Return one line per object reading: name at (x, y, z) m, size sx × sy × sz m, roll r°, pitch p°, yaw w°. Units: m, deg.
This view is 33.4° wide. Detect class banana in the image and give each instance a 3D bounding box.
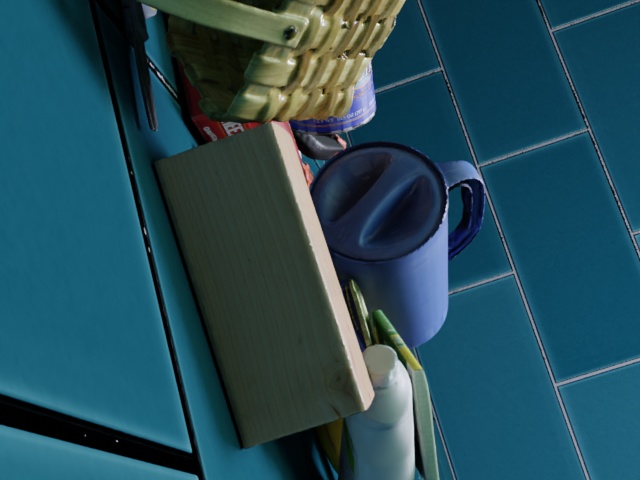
banana at (0.021, 0.168, 1.030) m, size 0.069 × 0.037 × 0.198 m, roll -30°, pitch 99°, yaw -51°

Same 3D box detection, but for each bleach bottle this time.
bleach bottle at (0.049, 0.180, 0.890) m, size 0.251 × 0.068 × 0.102 m, roll 88°, pitch -11°, yaw -48°

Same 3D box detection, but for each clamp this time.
clamp at (-0.039, -0.143, 1.219) m, size 0.209 × 0.036 × 0.164 m, roll 38°, pitch 27°, yaw -38°

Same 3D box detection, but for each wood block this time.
wood block at (-0.037, 0.031, 0.763) m, size 0.090 × 0.091 × 0.206 m, roll 9°, pitch 62°, yaw -83°

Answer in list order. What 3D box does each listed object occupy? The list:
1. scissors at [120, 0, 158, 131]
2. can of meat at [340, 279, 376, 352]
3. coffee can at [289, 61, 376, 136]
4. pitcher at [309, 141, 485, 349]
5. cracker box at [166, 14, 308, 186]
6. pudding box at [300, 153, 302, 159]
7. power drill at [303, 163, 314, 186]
scissors at (-0.133, -0.157, 0.805) m, size 0.096 × 0.016 × 0.202 m, roll 51°, pitch 22°, yaw -72°
can of meat at (0.006, 0.093, 0.981) m, size 0.057 × 0.084 × 0.102 m, roll 60°, pitch 14°, yaw -64°
coffee can at (0.002, -0.195, 1.114) m, size 0.103 × 0.103 × 0.140 m, roll -99°, pitch -179°, yaw -56°
pitcher at (0.080, 0.014, 1.084) m, size 0.243 × 0.149 × 0.145 m, roll 71°, pitch 38°, yaw -60°
cracker box at (-0.082, -0.158, 1.003) m, size 0.164 × 0.072 × 0.214 m, roll 62°, pitch 11°, yaw -57°
pudding box at (-0.059, -0.146, 1.320) m, size 0.113 × 0.039 × 0.090 m, roll 59°, pitch 16°, yaw -52°
power drill at (-0.008, 0.002, 1.257) m, size 0.184 × 0.057 × 0.188 m, roll 51°, pitch 19°, yaw -62°
